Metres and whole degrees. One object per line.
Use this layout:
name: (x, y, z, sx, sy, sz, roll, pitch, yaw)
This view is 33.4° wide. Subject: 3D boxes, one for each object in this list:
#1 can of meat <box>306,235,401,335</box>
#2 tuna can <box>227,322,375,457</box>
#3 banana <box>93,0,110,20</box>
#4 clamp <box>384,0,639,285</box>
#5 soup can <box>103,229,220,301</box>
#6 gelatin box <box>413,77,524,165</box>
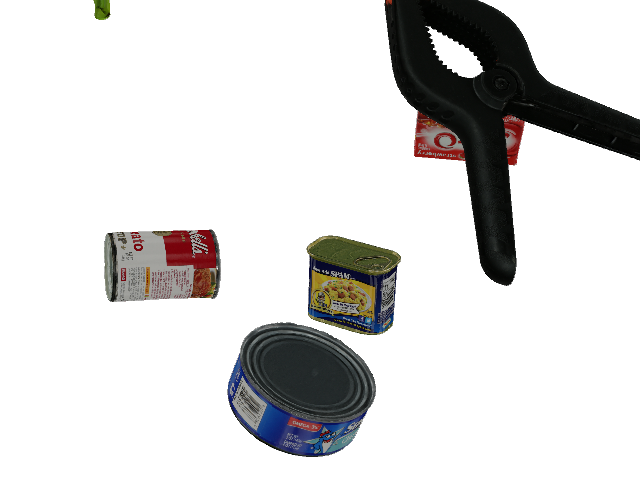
can of meat: (0.035, 0.051, 1.180, 0.102, 0.084, 0.057, 15, 28, 26)
tuna can: (-0.012, 0.090, 0.645, 0.086, 0.034, 0.086, 16, 30, -10)
banana: (-0.228, -0.212, 0.779, 0.198, 0.069, 0.037, 15, -37, 17)
clamp: (0.105, -0.081, 0.670, 0.164, 0.210, 0.036, -40, -10, -26)
soup can: (-0.153, 0.024, 1.027, 0.102, 0.068, 0.069, -1, 0, -18)
gelatin box: (0.125, -0.099, 0.890, 0.089, 0.030, 0.073, 6, -38, 5)
